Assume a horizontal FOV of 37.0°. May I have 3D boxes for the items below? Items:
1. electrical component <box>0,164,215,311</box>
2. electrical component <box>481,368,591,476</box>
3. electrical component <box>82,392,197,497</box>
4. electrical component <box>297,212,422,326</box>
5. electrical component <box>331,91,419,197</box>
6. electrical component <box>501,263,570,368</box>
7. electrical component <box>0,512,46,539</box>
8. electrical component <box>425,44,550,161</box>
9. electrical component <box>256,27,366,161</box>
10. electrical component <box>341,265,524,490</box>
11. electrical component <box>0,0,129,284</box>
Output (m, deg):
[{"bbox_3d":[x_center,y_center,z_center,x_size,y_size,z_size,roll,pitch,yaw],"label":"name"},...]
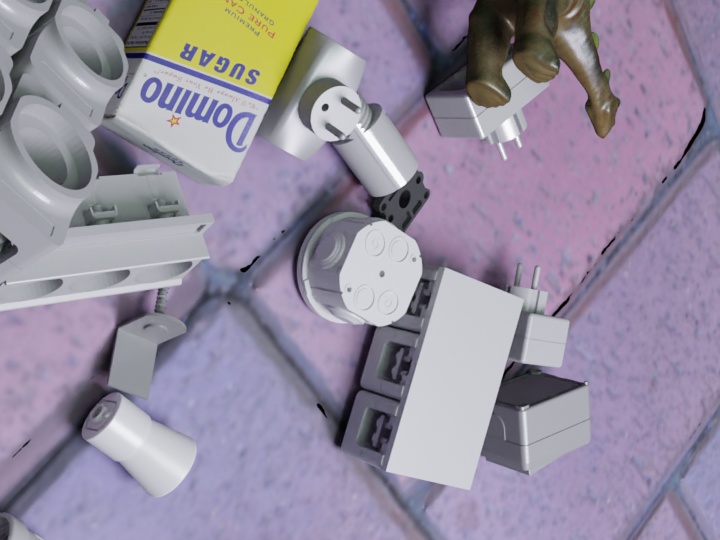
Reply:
[{"bbox_3d":[-0.158,-0.020,0.620,0.121,0.079,0.063,-9,73,-37],"label":"electrical component"},{"bbox_3d":[0.145,0.123,0.885,0.096,0.062,0.061,-14,105,-36],"label":"electrical component"},{"bbox_3d":[-0.140,0.107,0.672,0.065,0.044,0.044,44,69,-29],"label":"electrical component"},{"bbox_3d":[0.000,0.000,0.760,0.080,0.051,0.080,-6,100,-38],"label":"electrical component"},{"bbox_3d":[0.002,-0.095,0.753,0.043,0.043,0.081,-51,123,-21],"label":"electrical component"},{"bbox_3d":[0.128,0.033,0.856,0.047,0.066,0.076,10,90,-39],"label":"electrical component"},{"bbox_3d":[-0.202,0.170,0.633,0.046,0.040,0.040,46,69,-39],"label":"electrical component"},{"bbox_3d":[0.105,-0.122,0.828,0.083,0.047,0.075,-40,119,-27],"label":"electrical component"},{"bbox_3d":[-0.025,-0.107,0.693,0.043,0.079,0.077,24,101,-41],"label":"electrical component"},{"bbox_3d":[0.052,0.078,0.805,0.089,0.062,0.150,21,84,-38],"label":"electrical component"},{"bbox_3d":[-0.181,-0.092,0.528,0.105,0.060,0.186,47,26,-33],"label":"electrical component"}]
